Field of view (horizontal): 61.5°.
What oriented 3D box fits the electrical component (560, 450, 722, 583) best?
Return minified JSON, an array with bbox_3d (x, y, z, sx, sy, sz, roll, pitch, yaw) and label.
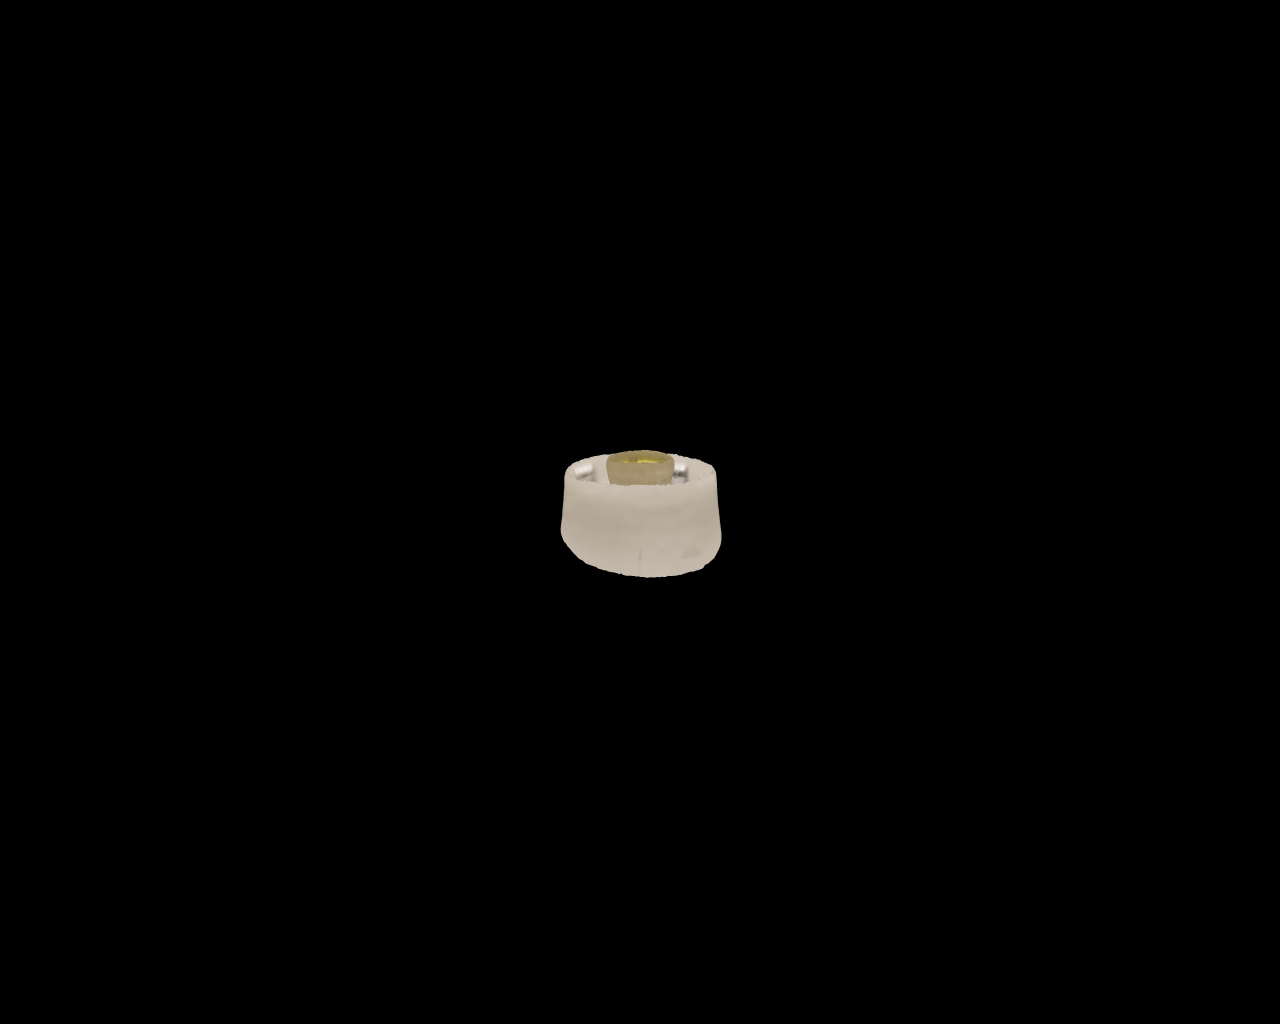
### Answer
[{"bbox_3d":[0.001,-0.003,0.650,0.099,0.064,0.099,0,15,0],"label":"electrical component"}]
